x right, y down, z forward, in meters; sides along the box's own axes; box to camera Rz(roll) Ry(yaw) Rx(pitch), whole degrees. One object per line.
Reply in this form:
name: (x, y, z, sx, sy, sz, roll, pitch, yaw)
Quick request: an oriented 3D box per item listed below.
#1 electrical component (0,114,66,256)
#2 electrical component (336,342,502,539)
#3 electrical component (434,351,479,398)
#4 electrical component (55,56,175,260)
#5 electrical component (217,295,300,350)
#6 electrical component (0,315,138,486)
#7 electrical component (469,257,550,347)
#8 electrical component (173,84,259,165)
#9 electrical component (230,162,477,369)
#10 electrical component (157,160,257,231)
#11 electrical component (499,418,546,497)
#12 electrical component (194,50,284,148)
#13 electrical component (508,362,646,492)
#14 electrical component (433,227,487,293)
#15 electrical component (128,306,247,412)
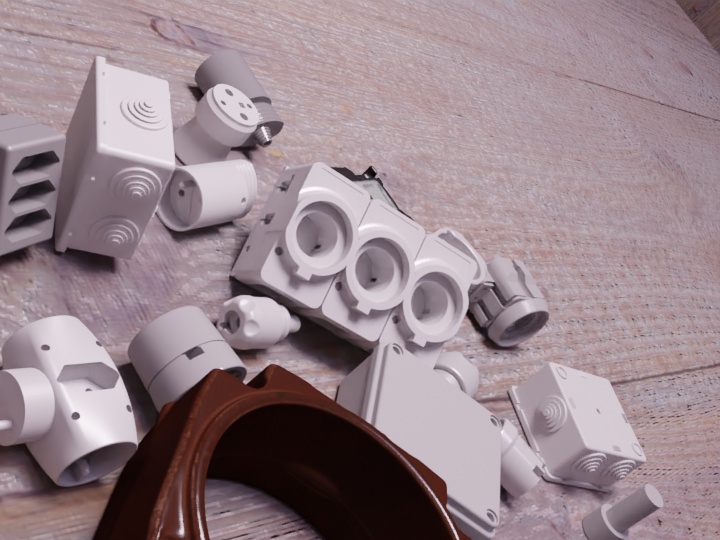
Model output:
electrical component: (-0.213, -0.055, 0.604, 0.077, 0.065, 0.047, 23, 24, 19)
electrical component: (0.036, 0.120, 0.708, 0.109, 0.056, 0.108, 37, 31, -16)
electrical component: (0.059, 0.088, 0.789, 0.043, 0.043, 0.062, 49, 31, 5)
electrical component: (-0.150, -0.066, 0.657, 0.048, 0.099, 0.099, 12, 42, -26)
electrical component: (-0.063, 0.035, 0.708, 0.061, 0.035, 0.035, 6, 49, -52)
electrical component: (-0.160, 0.067, 0.537, 0.079, 0.043, 0.077, -1, 53, -51)
electrical component: (0.128, 0.029, 0.934, 0.078, 0.058, 0.057, 8, 44, -47)
electrical component: (-0.107, -0.104, 0.799, 0.045, 0.055, 0.045, 32, 33, -24)
electrical component: (0.000, 0.000, 0.759, 0.150, 0.062, 0.089, 31, 76, -25)
electrical component: (-0.102, -0.054, 0.757, 0.043, 0.043, 0.081, 53, 30, 12)
electrical component: (0.109, 0.139, 0.794, 0.046, 0.040, 0.040, 46, 30, -3)
electrical component: (-0.094, -0.131, 0.861, 0.043, 0.043, 0.081, -6, 58, -54)
electrical component: (0.181, 0.128, 0.887, 0.100, 0.048, 0.099, 18, 40, -39)
electrical component: (0.061, 0.006, 0.874, 0.053, 0.059, 0.095, 49, 30, 5)
electrical component: (-0.101, 0.054, 0.618, 0.055, 0.055, 0.047, -8, 56, -55)
